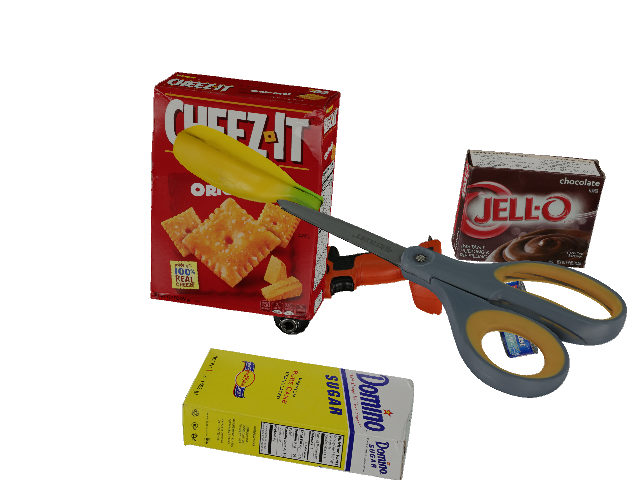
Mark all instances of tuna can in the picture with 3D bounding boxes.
[{"bbox_3d":[0.221,0.089,1.211,0.034,0.086,0.086,-13,-3,14],"label":"tuna can"}]

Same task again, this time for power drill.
[{"bbox_3d":[0.045,0.049,1.218,0.188,0.057,0.184,0,28,9],"label":"power drill"}]

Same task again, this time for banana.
[{"bbox_3d":[-0.074,-0.057,0.793,0.069,0.037,0.198,38,-4,-34],"label":"banana"}]

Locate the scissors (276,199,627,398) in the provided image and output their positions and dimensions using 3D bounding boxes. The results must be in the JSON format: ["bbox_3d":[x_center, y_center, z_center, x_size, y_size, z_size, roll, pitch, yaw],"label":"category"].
[{"bbox_3d":[0.053,0.027,0.550,0.202,0.016,0.096,13,42,18],"label":"scissors"}]

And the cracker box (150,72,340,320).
[{"bbox_3d":[-0.074,-0.040,1.009,0.164,0.214,0.072,8,22,10],"label":"cracker box"}]

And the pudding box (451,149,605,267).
[{"bbox_3d":[0.172,-0.026,0.893,0.113,0.090,0.039,3,33,-2],"label":"pudding box"}]

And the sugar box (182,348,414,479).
[{"bbox_3d":[-0.015,0.137,0.859,0.176,0.048,0.093,5,25,7],"label":"sugar box"}]
